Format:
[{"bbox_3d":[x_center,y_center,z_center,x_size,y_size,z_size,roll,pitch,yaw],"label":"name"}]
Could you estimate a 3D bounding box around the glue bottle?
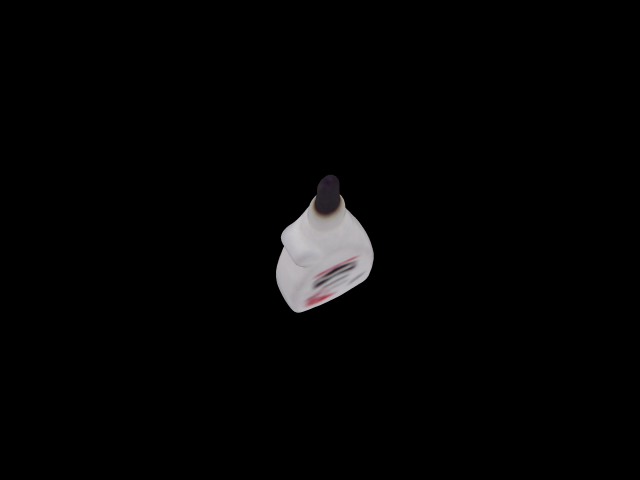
[{"bbox_3d":[0.004,0.001,0.400,0.078,0.173,0.037,-30,70,-11],"label":"glue bottle"}]
